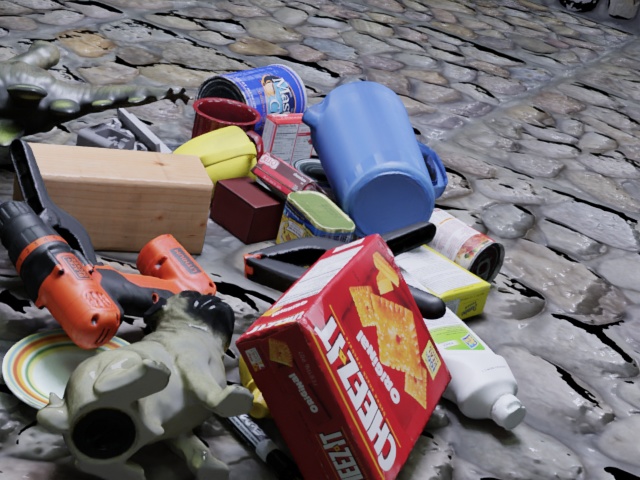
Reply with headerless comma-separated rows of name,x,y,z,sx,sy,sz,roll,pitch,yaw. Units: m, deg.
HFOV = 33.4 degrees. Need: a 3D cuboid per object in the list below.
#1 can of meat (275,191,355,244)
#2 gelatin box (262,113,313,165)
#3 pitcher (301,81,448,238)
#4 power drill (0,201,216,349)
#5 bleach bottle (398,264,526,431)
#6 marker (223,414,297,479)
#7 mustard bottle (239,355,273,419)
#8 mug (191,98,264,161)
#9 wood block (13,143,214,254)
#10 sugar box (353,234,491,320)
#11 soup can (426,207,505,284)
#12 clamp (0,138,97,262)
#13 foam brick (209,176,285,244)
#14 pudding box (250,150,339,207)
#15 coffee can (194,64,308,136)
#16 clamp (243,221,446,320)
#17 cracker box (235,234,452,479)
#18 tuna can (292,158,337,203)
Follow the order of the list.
can of meat,-0.008,0.001,1.219,0.057,0.084,0.102,-3,30,-32
gelatin box,-0.046,-0.129,1.460,0.073,0.089,0.030,-8,33,-37
pitcher,0.076,-0.091,1.317,0.149,0.145,0.243,-22,29,5
power drill,-0.205,0.030,1.028,0.187,0.057,0.185,1,40,-52
bleach bottle,0.107,0.107,1.087,0.102,0.068,0.251,-11,37,-35
marker,-0.059,0.169,0.927,0.020,0.020,0.121,-8,33,-38
mustard bottle,-0.023,0.115,1.009,0.096,0.058,0.191,20,26,13
mug,-0.123,-0.134,1.442,0.117,0.081,0.093,27,29,26
wood block,-0.235,-0.047,1.201,0.205,0.090,0.091,3,27,-21
sugar box,0.101,0.037,1.247,0.093,0.048,0.176,-11,31,-41
soup can,0.165,0.011,1.303,0.068,0.068,0.102,-12,35,-42
clamp,-0.283,-0.023,1.080,0.171,0.039,0.120,46,43,-19
foam brick,-0.088,-0.037,1.297,0.052,0.051,0.078,-11,35,-42
pudding box,-0.023,-0.055,1.317,0.090,0.039,0.113,36,-6,38
coffee can,-0.100,-0.198,1.562,0.103,0.103,0.140,28,29,27
clamp,0.029,0.023,1.099,0.210,0.036,0.164,4,30,8
cracker box,0.031,0.107,0.931,0.072,0.164,0.213,-22,10,27
tuna can,-0.001,-0.079,1.446,0.086,0.034,0.086,11,25,-5
